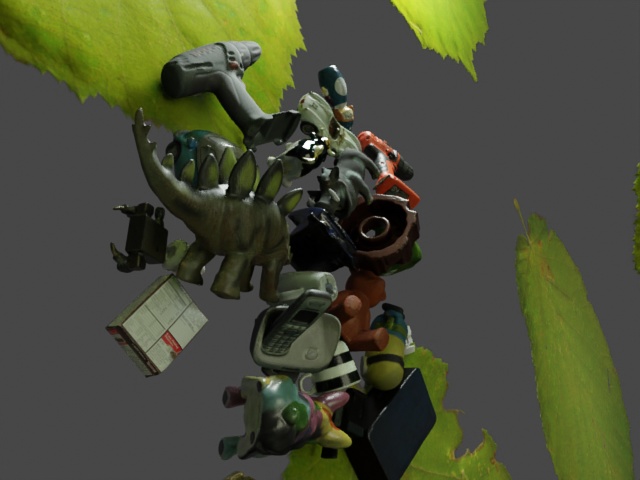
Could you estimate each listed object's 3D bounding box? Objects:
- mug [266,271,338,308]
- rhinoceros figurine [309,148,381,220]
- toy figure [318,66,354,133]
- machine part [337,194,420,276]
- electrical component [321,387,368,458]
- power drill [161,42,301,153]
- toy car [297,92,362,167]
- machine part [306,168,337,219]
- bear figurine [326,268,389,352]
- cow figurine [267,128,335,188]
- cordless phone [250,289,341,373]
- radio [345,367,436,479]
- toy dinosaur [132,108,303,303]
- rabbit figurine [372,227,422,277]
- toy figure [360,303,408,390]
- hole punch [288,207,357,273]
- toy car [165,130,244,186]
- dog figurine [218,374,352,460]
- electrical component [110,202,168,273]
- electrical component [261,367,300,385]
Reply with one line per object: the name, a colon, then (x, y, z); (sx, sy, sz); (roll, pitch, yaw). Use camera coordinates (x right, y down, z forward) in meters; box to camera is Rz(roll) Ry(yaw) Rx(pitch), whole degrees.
mug: (-0.032, 0.087, 0.904); (0.109, 0.107, 0.081); (5, 72, -52)
rhinoceros figurine: (0.047, -0.106, 1.038); (0.112, 0.073, 0.190); (50, 46, -25)
toy figure: (0.038, -0.297, 1.172); (0.064, 0.058, 0.154); (-21, 97, -13)
machine part: (0.110, -0.014, 1.063); (0.056, 0.180, 0.179); (65, 33, -47)
electrical component: (0.037, 0.320, 0.931); (0.047, 0.075, 0.119); (37, 47, -37)
power drill: (-0.126, -0.248, 0.885); (0.207, 0.086, 0.232); (52, 44, 8)
toy car: (0.025, -0.219, 1.125); (0.201, 0.056, 0.073); (42, 48, -33)
machine part: (0.018, -0.094, 1.088); (0.084, 0.039, 0.139); (46, 47, -23)
bear figurine: (0.085, 0.119, 1.022); (0.120, 0.132, 0.196); (51, 49, -10)
cow figurine: (-0.020, -0.167, 1.019); (0.068, 0.098, 0.167); (58, 37, -13)
cordless phone: (-0.013, 0.129, 0.828); (0.146, 0.184, 0.089); (15, 48, -29)
radio: (0.140, 0.359, 1.048); (0.229, 0.073, 0.131); (-32, 104, -49)
toy dinosaur: (-0.119, -0.024, 0.730); (0.471, 0.105, 0.198); (30, 76, -71)
rabbit figurine: (0.156, -0.020, 1.172); (0.159, 0.121, 0.170); (-3, 65, -55)
toy figure: (0.135, 0.212, 1.078); (0.082, 0.089, 0.180); (44, 49, -23)
hole punch: (-0.002, -0.003, 0.974); (0.142, 0.116, 0.092); (52, 35, -25)
toy car: (-0.162, -0.101, 0.818); (0.109, 0.103, 0.161); (7, 70, -49)
dog figurine: (-0.029, 0.263, 0.799); (0.219, 0.191, 0.108); (11, 62, -32)
electrical component: (-0.246, -0.005, 0.731); (0.078, 0.045, 0.102); (49, 39, -71)
electrical component: (-0.059, 0.225, 0.890); (0.094, 0.021, 0.063); (52, 42, -23)
